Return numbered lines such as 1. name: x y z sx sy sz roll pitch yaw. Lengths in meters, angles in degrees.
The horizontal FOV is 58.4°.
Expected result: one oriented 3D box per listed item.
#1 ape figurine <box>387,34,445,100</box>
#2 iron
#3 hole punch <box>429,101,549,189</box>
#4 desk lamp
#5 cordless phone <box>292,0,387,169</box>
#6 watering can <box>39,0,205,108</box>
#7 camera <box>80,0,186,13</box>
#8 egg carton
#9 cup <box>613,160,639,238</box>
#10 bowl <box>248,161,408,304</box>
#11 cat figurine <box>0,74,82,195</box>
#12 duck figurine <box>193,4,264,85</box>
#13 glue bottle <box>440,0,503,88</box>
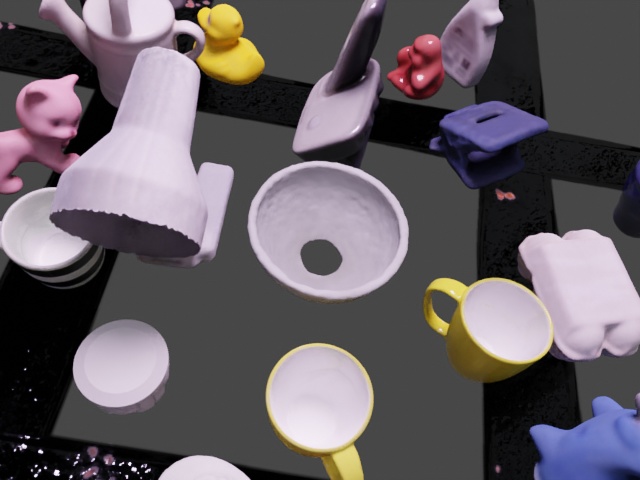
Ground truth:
1. ape figurine: 0.135 -0.235 0.766 0.076 0.092 0.078 12 58 -2
2. iron: 0.291 0.250 0.464 0.119 0.141 0.258 -17 63 -18
3. hole punch: 0.208 -0.133 0.716 0.109 0.091 0.101 -23 65 -21
4. desk lamp: -0.151 -0.055 0.536 0.118 0.213 0.203 9 58 -3
5. cordless phone: 0.030 -0.184 0.662 0.094 0.185 0.147 13 58 -1
6. watering can: -0.224 -0.247 0.653 0.173 0.194 0.100 -14 62 -17
7. camera: -0.275 -0.378 0.781 0.143 0.101 0.136 -27 66 -23
8. egg carton: 0.281 0.058 0.623 0.107 0.069 0.150 -5 60 -12
9. cup: 0.400 -0.033 0.684 0.091 0.095 0.118 8 58 -4
10. bowl: 0.006 0.002 0.609 0.167 0.075 0.167 4 58 -7
11. cat figurine: -0.306 -0.122 0.608 0.128 0.118 0.067 -27 66 -23
12. duck figurine: -0.118 -0.260 0.743 0.104 0.086 0.078 35 60 12
13. glue bottle: 0.209 -0.290 0.764 0.037 0.173 0.078 -29 67 -24
